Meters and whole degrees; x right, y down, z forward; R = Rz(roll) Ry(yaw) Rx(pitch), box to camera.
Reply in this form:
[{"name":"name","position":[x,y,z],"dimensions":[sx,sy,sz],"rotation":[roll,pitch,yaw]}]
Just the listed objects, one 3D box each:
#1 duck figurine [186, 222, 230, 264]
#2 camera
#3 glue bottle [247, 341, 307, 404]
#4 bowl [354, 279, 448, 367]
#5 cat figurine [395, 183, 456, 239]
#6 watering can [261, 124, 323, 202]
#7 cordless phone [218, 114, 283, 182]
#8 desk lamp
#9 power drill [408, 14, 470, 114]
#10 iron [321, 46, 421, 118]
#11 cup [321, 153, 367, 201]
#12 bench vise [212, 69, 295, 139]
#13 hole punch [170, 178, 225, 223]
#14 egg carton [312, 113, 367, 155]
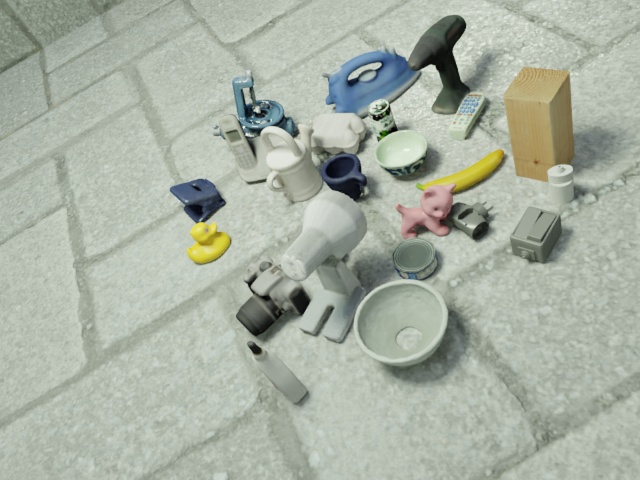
[{"name":"duck figurine","position":[-0.271,-0.001,1.332],"dimensions":[0.104,0.086,0.077],"rotation":[-32,45,-3]},{"name":"camera","position":[-0.114,0.112,1.146],"dimensions":[0.137,0.101,0.142],"rotation":[-44,47,-14]},{"name":"glue bottle","position":[-0.084,0.219,0.987],"dimensions":[0.077,0.174,0.037],"rotation":[27,67,40]},{"name":"bowl","position":[0.147,0.155,1.000],"dimensions":[0.167,0.075,0.167],"rotation":[-13,47,15]},{"name":"cat figurine","position":[0.211,-0.065,1.131],"dimensions":[0.127,0.118,0.067],"rotation":[-10,48,19]},{"name":"watering can","position":[-0.071,-0.194,1.326],"dimensions":[0.100,0.195,0.173],"rotation":[-4,50,23]},{"name":"cordless phone","position":[-0.159,-0.239,1.415],"dimensions":[0.147,0.186,0.094],"rotation":[-14,47,15]},{"name":"desk lamp","position":[0.013,0.046,1.062],"dimensions":[0.117,0.214,0.203],"rotation":[10,57,32]},{"name":"power drill","position":[0.282,-0.400,1.324],"dimensions":[0.075,0.209,0.230],"rotation":[12,58,33]},{"name":"iron","position":[0.128,-0.423,1.467],"dimensions":[0.258,0.142,0.118],"rotation":[-29,45,1]},{"name":"cup","position":[0.068,-0.127,1.271],"dimensions":[0.117,0.095,0.092],"rotation":[26,67,40]},{"name":"bench vise","position":[-0.192,-0.322,1.478],"dimensions":[0.207,0.220,0.121],"rotation":[-28,45,1]},{"name":"hole punch","position":[-0.310,-0.114,1.446],"dimensions":[0.101,0.091,0.108],"rotation":[-42,46,-13]},{"name":"egg carton","position":[0.039,-0.263,1.421],"dimensions":[0.149,0.070,0.107],"rotation":[6,55,30]}]
